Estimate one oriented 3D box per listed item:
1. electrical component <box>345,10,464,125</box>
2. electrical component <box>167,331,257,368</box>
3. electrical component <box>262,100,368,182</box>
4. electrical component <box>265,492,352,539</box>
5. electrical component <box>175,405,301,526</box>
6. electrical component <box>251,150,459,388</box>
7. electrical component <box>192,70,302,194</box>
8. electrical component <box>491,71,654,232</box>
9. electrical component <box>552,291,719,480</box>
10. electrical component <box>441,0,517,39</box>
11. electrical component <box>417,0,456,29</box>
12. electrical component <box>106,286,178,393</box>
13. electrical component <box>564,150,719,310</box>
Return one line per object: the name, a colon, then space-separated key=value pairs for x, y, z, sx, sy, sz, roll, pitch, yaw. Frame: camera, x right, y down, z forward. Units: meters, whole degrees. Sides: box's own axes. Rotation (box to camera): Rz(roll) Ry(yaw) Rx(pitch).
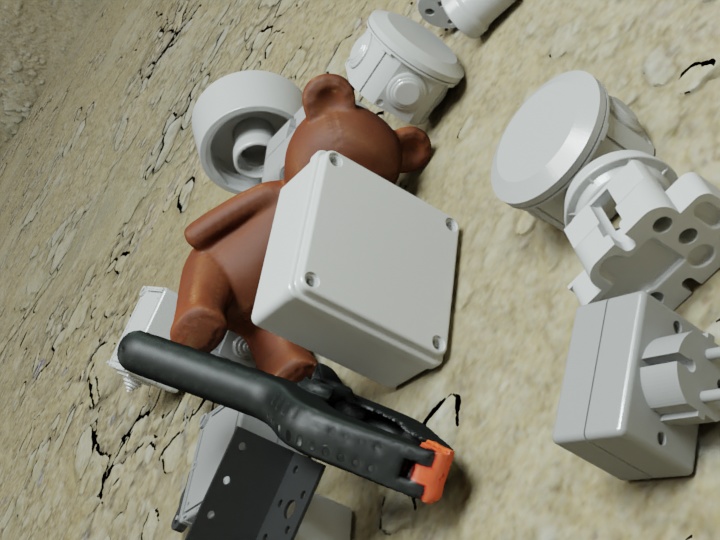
electrical component: x=0.031 y=-0.148 z=0.784 sx=0.051 sy=0.080 sz=0.080 roll=-54 pitch=26 yaw=26
electrical component: x=-0.110 y=0.068 z=0.839 sx=0.096 sy=0.062 sz=0.061 roll=-5 pitch=60 yaw=60
electrical component: x=-0.036 y=-0.094 z=0.879 sx=0.095 sy=0.054 sz=0.059 roll=-40 pitch=33 yaw=37
electrical component: x=-0.059 y=0.194 z=0.624 sx=0.109 sy=0.056 sz=0.108 roll=-40 pitch=33 yaw=37
electrical component: x=-0.072 y=0.126 z=0.712 sx=0.062 sy=0.061 sz=0.096 roll=-38 pitch=32 yaw=42
electrical component: x=0.000 y=0.000 z=0.656 sx=0.056 sy=0.109 sz=0.108 roll=-37 pitch=35 yaw=45
electrical component: x=-0.093 y=-0.114 z=0.948 sx=0.108 sy=0.108 sz=0.060 roll=-46 pitch=36 yaw=28
electrical component: x=0.113 y=-0.062 z=0.578 sx=0.080 sy=0.051 sz=0.080 roll=-42 pitch=31 yaw=34
electrical component: x=0.128 y=0.046 z=0.445 sx=0.077 sy=0.047 sz=0.065 roll=-20 pitch=47 yaw=51
electrical component: x=0.088 y=-0.196 z=0.775 sx=0.046 sy=0.040 sz=0.040 roll=-37 pitch=34 yaw=29
electrical component: x=0.069 y=-0.220 z=0.828 sx=0.045 sy=0.045 sz=0.055 roll=-28 pitch=41 yaw=48
electrical component: x=-0.179 y=0.069 z=0.965 sx=0.062 sy=0.061 sz=0.096 roll=1 pitch=65 yaw=62
electrical component: x=0.129 y=-0.019 z=0.500 sx=0.078 sy=0.058 sz=0.057 roll=-49 pitch=31 yaw=24
